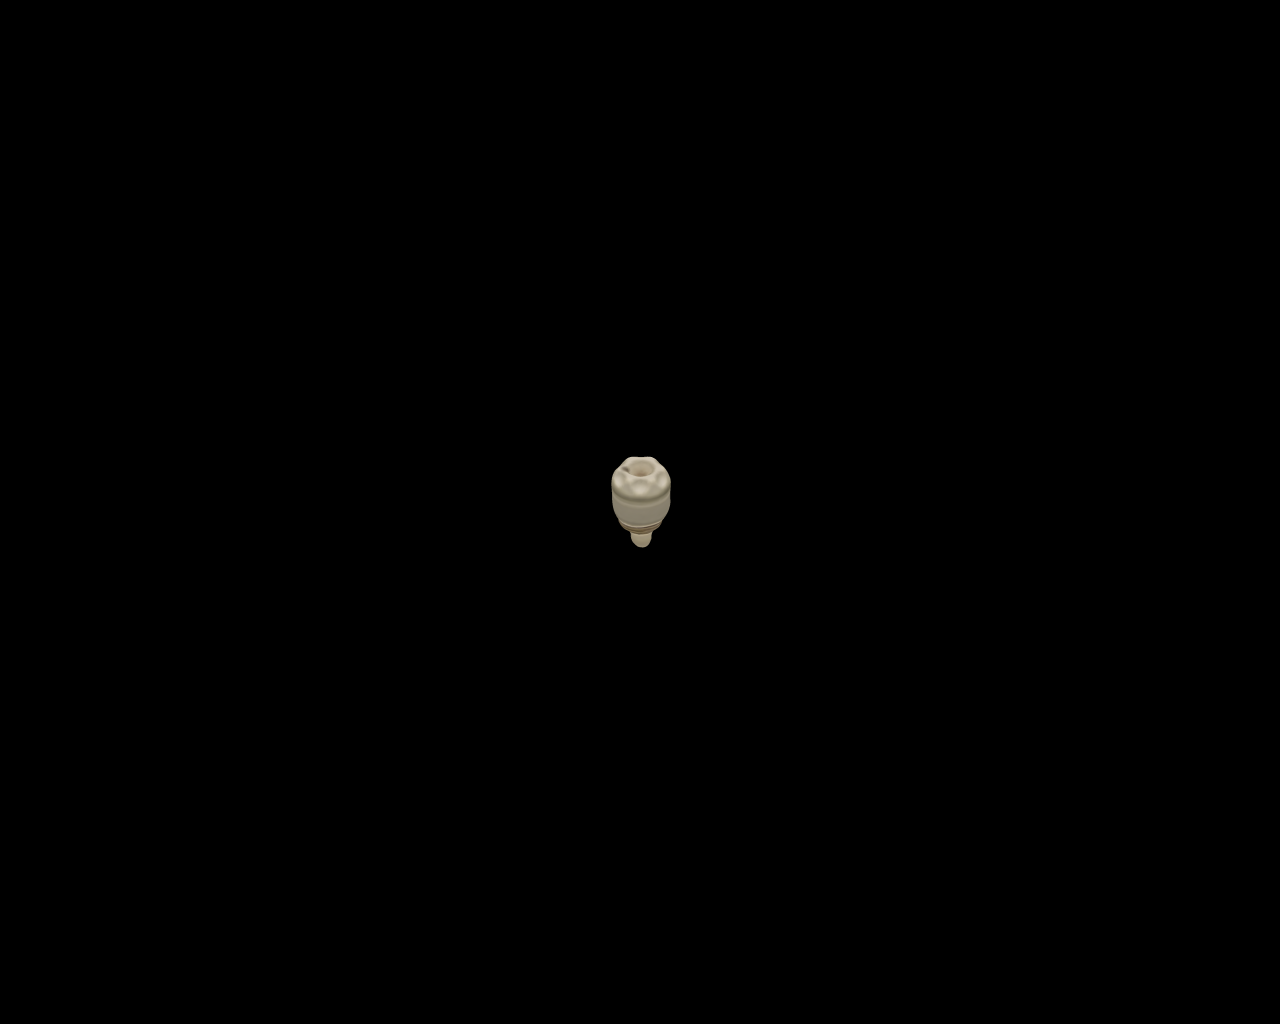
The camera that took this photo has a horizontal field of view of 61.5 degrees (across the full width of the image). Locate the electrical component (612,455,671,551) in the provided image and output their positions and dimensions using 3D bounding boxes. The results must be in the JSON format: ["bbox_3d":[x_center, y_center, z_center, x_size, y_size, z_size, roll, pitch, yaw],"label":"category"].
[{"bbox_3d":[0.001,-0.003,0.650,0.035,0.061,0.035,0,39,0],"label":"electrical component"}]
